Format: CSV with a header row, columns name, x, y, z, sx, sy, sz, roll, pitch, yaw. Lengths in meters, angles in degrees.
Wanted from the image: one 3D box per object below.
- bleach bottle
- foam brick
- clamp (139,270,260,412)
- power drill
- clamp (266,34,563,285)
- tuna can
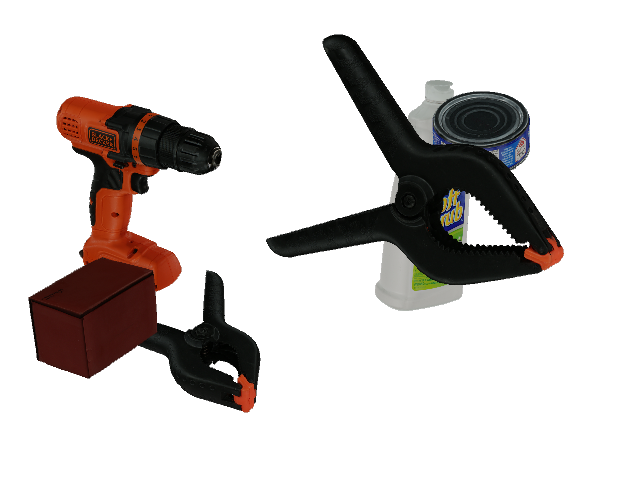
name,x,y,z,sx,sy,sz,roll,pitch,yaw
bleach bottle,0.118,-0.052,1.192,0.102,0.251,0.068,-9,23,-27
foam brick,-0.162,0.054,0.768,0.053,0.051,0.078,13,29,30
clamp,-0.101,0.087,0.961,0.120,0.039,0.172,-34,51,-29
power drill,-0.181,-0.045,1.080,0.185,0.188,0.057,18,32,24
clamp,0.064,-0.039,0.711,0.210,0.165,0.036,19,21,27
tuna can,0.141,-0.095,0.938,0.086,0.034,0.086,-5,41,4
